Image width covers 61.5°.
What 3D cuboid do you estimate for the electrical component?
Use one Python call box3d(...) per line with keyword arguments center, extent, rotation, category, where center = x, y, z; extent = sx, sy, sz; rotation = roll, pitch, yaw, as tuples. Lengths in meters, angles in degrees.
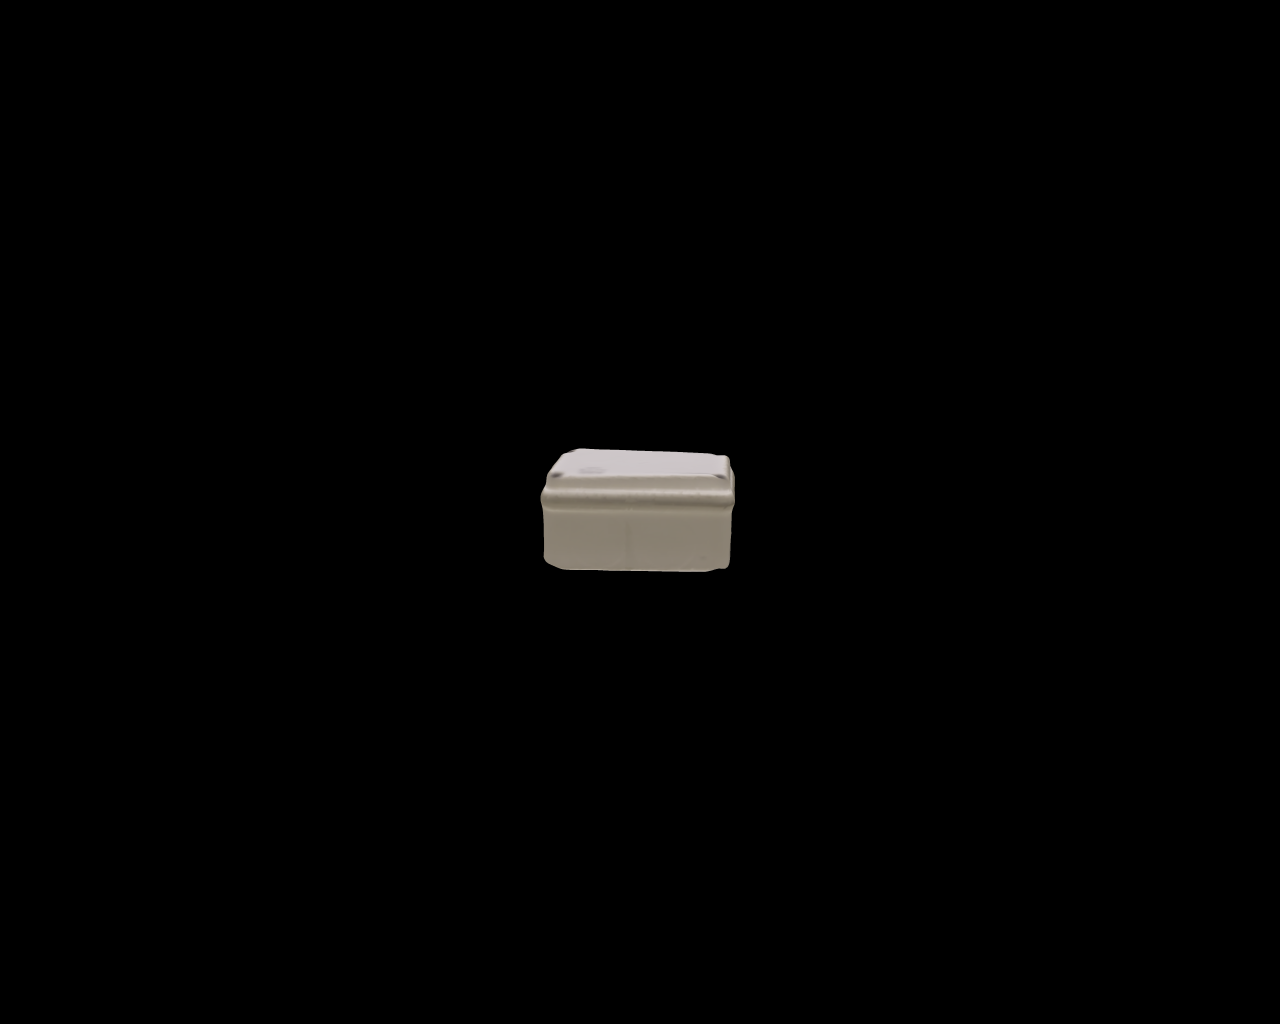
box3d(center=(0.001, -0.003, 0.650), extent=(0.113, 0.057, 0.078), rotation=(1, 16, 5), category="electrical component")
